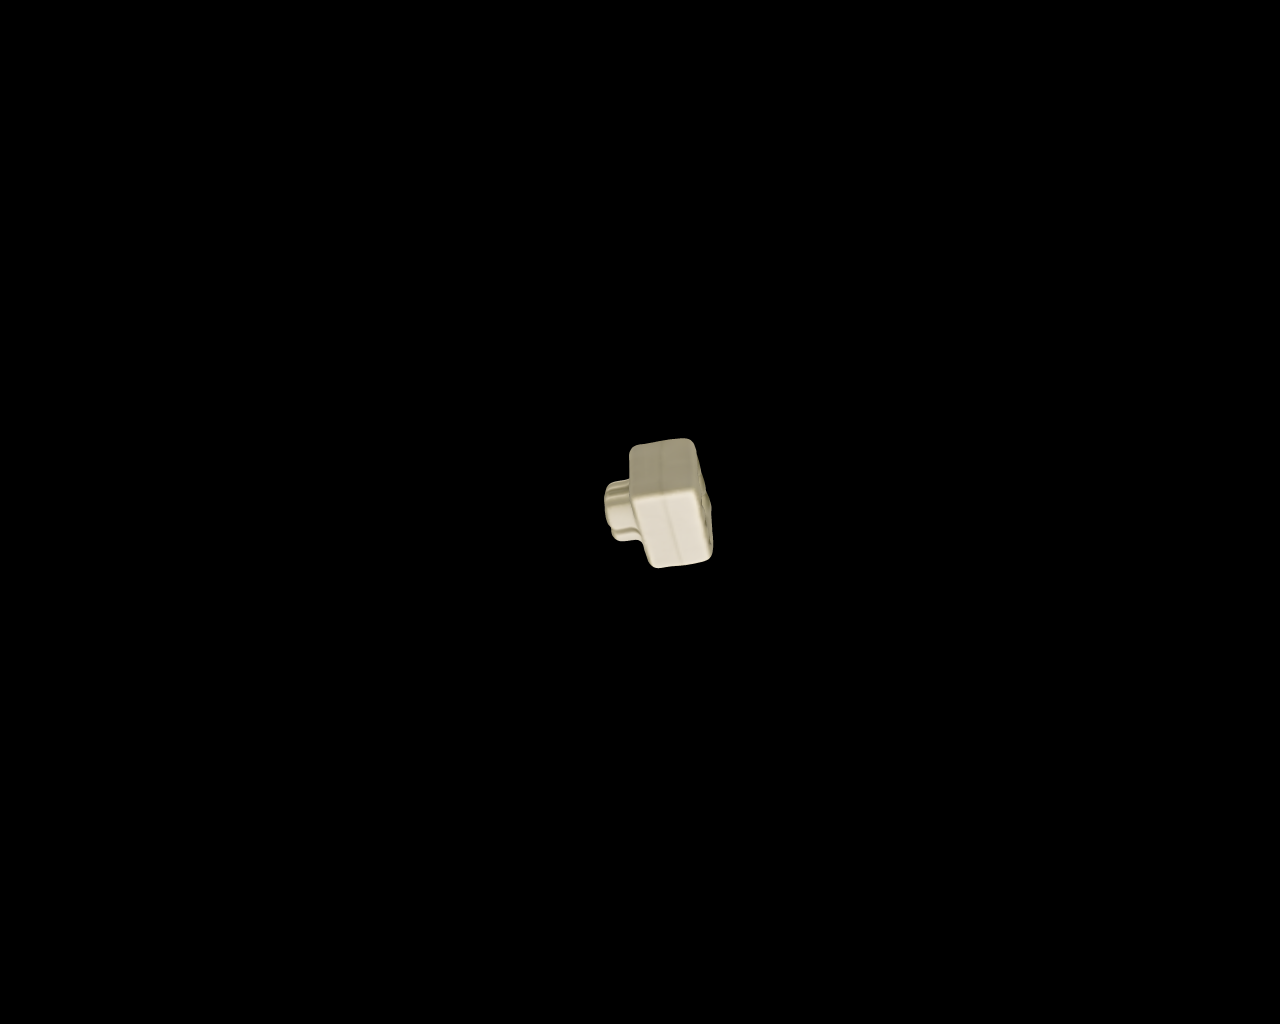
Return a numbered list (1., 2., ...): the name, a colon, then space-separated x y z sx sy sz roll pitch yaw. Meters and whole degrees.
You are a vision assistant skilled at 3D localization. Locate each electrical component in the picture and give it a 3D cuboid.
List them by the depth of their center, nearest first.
1. electrical component: 0.001 -0.003 0.650 0.077 0.047 0.065 -8 -43 9
